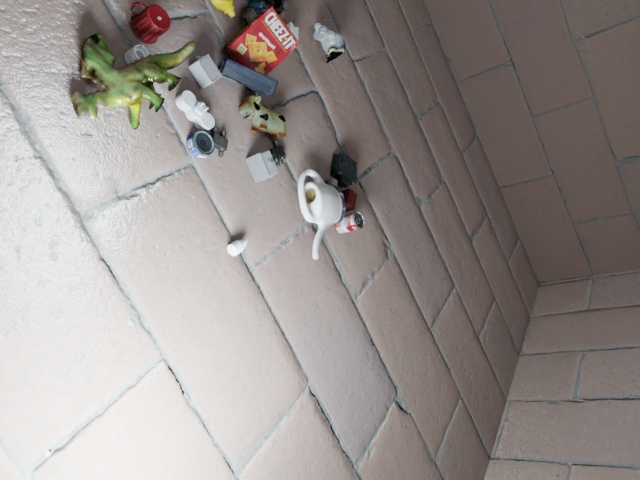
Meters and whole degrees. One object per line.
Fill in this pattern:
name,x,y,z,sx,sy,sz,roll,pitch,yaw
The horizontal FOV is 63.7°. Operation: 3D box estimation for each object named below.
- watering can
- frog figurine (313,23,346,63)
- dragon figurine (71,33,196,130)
watering can,0.006,-0.097,1.919,0.103,0.351,0.224,-18,-14,37
frog figurine,0.040,-0.878,2.251,0.122,0.160,0.137,-22,-7,5
dragon figurine,-0.520,-0.462,1.391,0.240,0.418,0.121,37,-30,-28
